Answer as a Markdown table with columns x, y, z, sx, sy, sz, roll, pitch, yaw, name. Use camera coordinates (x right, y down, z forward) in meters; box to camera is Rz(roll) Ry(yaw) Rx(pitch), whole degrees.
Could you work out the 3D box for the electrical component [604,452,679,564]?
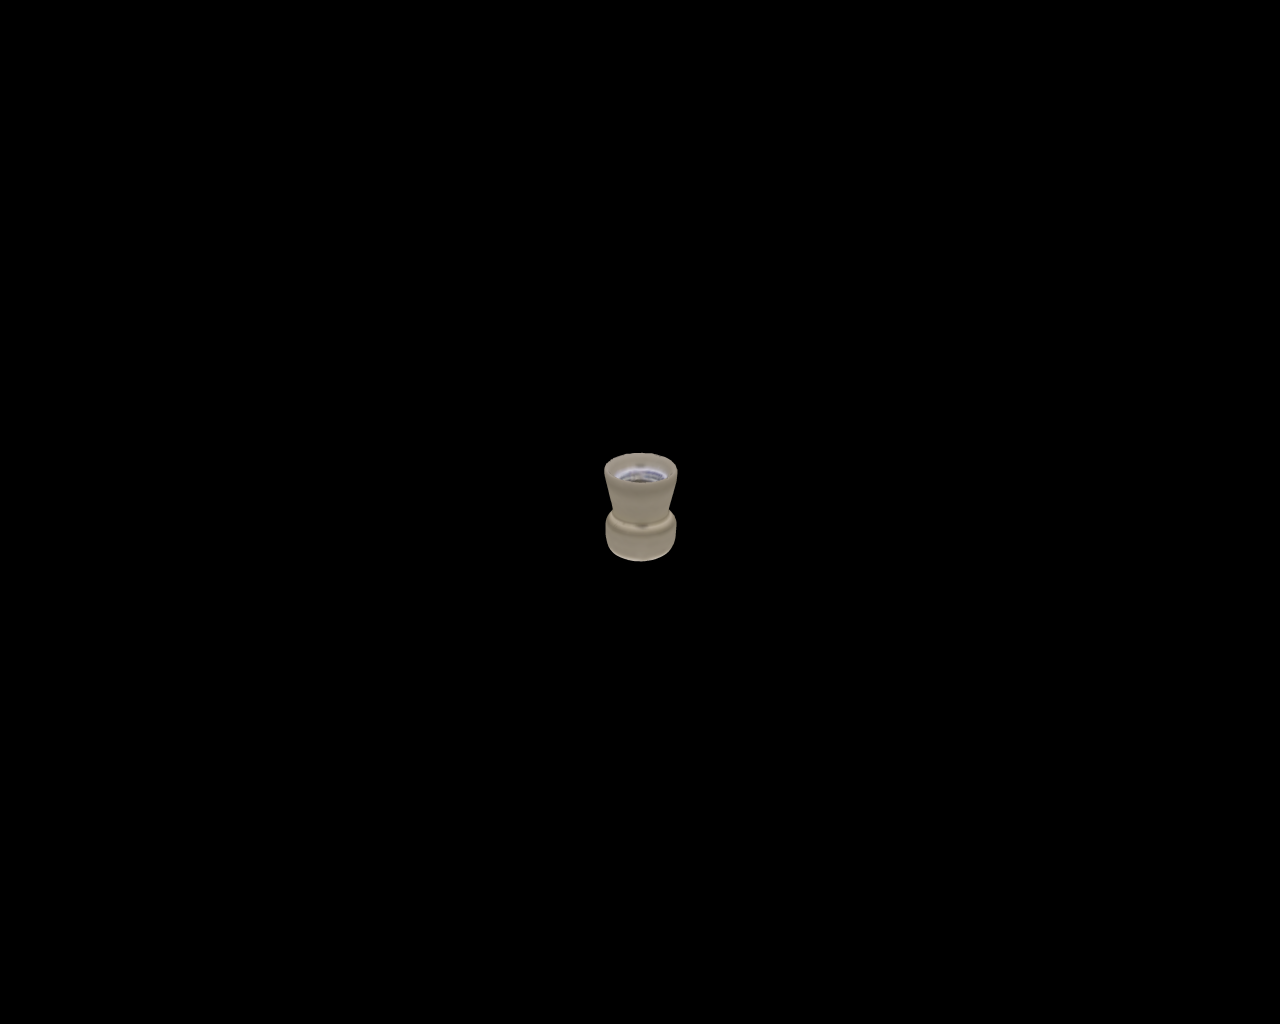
| x | y | z | sx | sy | sz | roll | pitch | yaw | name |
| --- | --- | --- | --- | --- | --- | --- | --- | --- | --- |
| 0.001 | -0.003 | 0.650 | 0.045 | 0.055 | 0.045 | 0 | 28 | 0 | electrical component |
